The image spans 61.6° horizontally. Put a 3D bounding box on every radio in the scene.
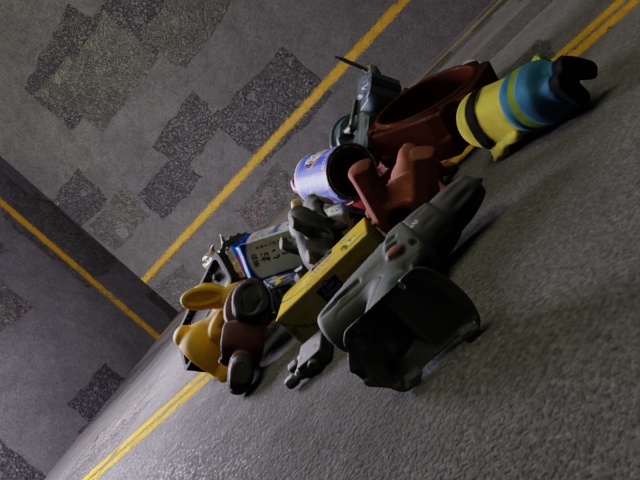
[{"bbox_3d":[-0.213,0.146,1.101,0.229,0.073,0.131,-60,36,16],"label":"radio"}]

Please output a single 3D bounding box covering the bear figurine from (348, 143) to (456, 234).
[{"bbox_3d":[0.127,-0.092,0.754,0.120,0.131,0.196,-8,31,25],"label":"bear figurine"}]

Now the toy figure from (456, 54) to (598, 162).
[{"bbox_3d":[0.240,-0.166,0.648,0.082,0.089,0.180,-44,5,-18],"label":"toy figure"}]

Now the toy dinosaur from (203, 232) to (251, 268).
[{"bbox_3d":[-0.184,0.071,1.292,0.405,0.131,0.192,180,100,-68],"label":"toy dinosaur"}]

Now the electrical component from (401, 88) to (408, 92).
[{"bbox_3d":[0.181,-0.263,1.075,0.047,0.074,0.119,-48,32,19],"label":"electrical component"}]

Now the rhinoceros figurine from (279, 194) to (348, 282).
[{"bbox_3d":[-0.002,-0.003,0.857,0.190,0.112,0.073,-109,30,-44],"label":"rhinoceros figurine"}]

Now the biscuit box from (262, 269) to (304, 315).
[{"bbox_3d":[-0.059,0.091,0.934,0.059,0.062,0.203,-19,5,-10],"label":"biscuit box"}]

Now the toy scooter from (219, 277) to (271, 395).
[{"bbox_3d":[-0.124,0.158,0.869,0.135,0.075,0.184,119,158,-67],"label":"toy scooter"}]

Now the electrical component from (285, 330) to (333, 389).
[{"bbox_3d":[-0.005,0.138,0.654,0.094,0.021,0.063,-44,9,13],"label":"electrical component"}]

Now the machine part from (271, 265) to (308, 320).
[{"bbox_3d":[-0.077,0.105,1.092,0.139,0.039,0.084,-49,14,-27],"label":"machine part"}]

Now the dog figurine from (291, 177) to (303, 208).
[{"bbox_3d":[0.036,-0.117,1.343,0.219,0.191,0.108,-8,-8,38],"label":"dog figurine"}]

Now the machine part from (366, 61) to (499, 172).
[{"bbox_3d":[0.193,-0.209,0.902,0.202,0.087,0.201,-13,30,44],"label":"machine part"}]

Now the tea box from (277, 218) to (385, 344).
[{"bbox_3d":[0.025,0.057,0.728,0.169,0.068,0.098,-46,9,11],"label":"tea box"}]

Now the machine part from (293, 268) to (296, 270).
[{"bbox_3d":[-0.050,0.012,1.252,0.243,0.079,0.079,-52,10,-30],"label":"machine part"}]

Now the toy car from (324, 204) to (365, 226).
[{"bbox_3d":[0.008,-0.032,1.103,0.161,0.103,0.109,-45,8,-2],"label":"toy car"}]

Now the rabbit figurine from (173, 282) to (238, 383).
[{"bbox_3d":[-0.173,0.141,0.975,0.173,0.162,0.122,-51,-2,6],"label":"rabbit figurine"}]

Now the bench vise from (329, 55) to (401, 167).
[{"bbox_3d":[0.072,-0.229,1.092,0.240,0.129,0.223,146,120,-64],"label":"bench vise"}]

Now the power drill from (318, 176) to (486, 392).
[{"bbox_3d":[0.086,0.035,0.510,0.232,0.086,0.207,-46,12,13],"label":"power drill"}]
